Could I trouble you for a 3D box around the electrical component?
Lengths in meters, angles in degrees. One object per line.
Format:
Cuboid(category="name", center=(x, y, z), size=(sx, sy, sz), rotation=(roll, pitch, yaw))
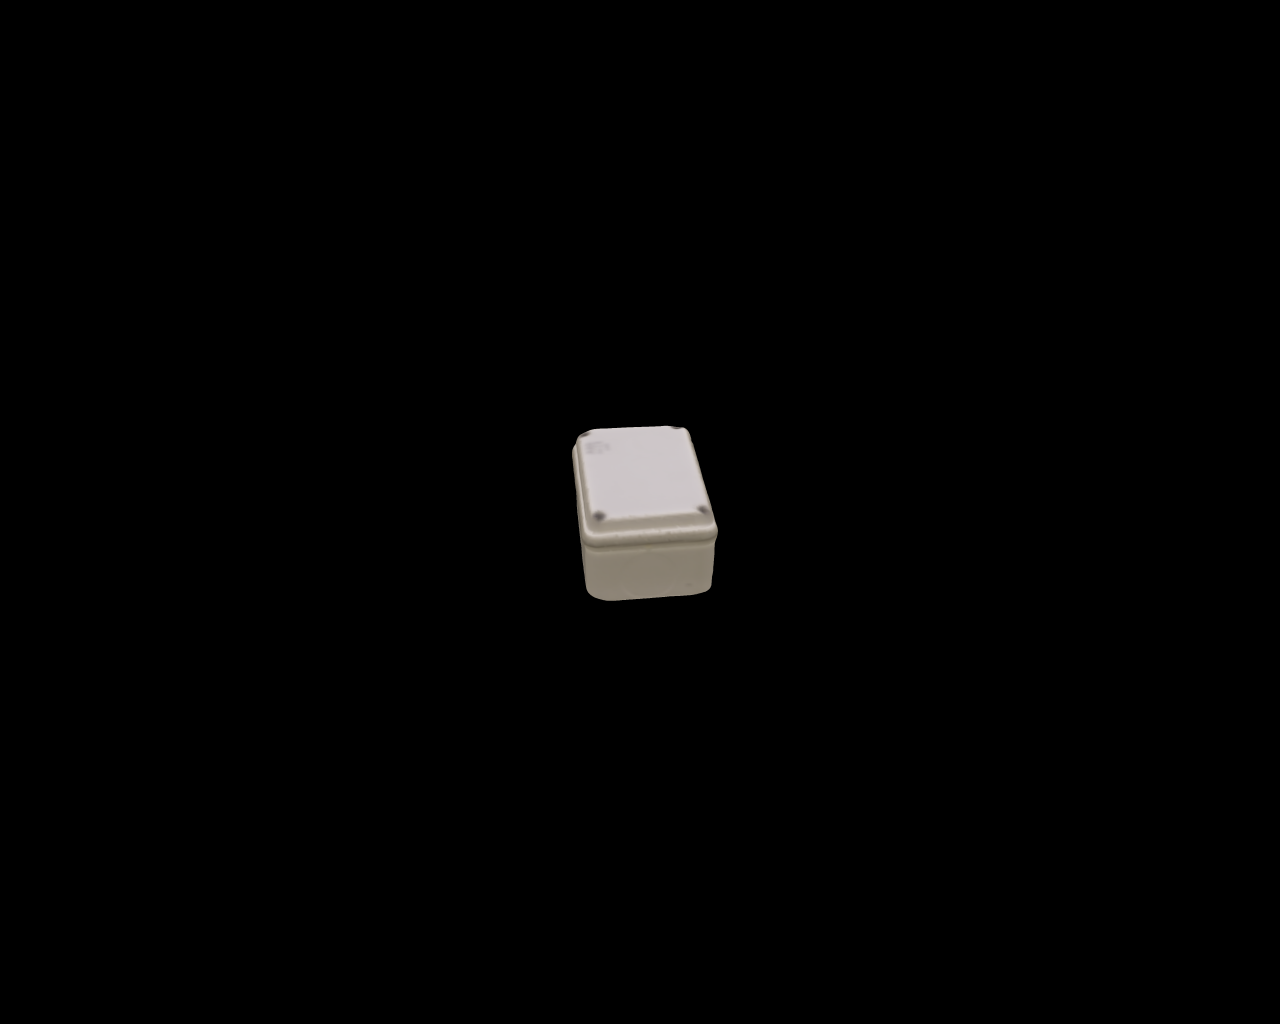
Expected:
Cuboid(category="electrical component", center=(0.001, -0.003, 0.650), size=(0.078, 0.057, 0.113), rotation=(-3, 34, -5))
